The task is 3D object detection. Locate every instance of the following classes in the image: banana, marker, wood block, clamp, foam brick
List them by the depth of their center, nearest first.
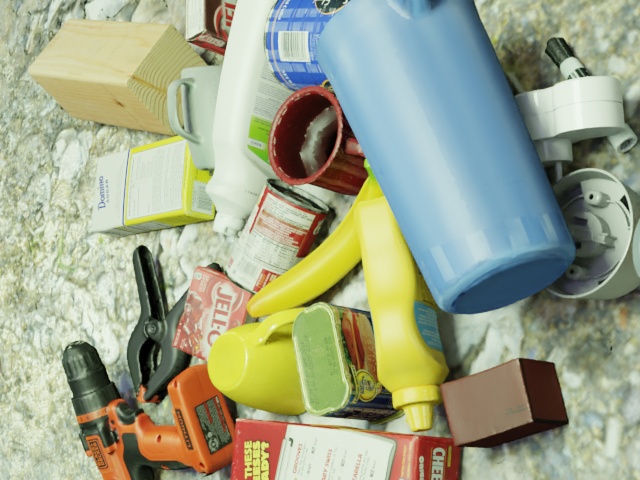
[{"bbox_3d":[0.145,0.130,0.842,0.078,0.051,0.053,-26,64,37],"label":"foam brick"},{"bbox_3d":[0.215,-0.120,0.856,0.020,0.020,0.121,-45,54,27],"label":"marker"},{"bbox_3d":[0.010,0.005,0.986,0.198,0.069,0.037,-52,33,22],"label":"banana"},{"bbox_3d":[-0.177,0.088,1.159,0.120,0.039,0.171,23,94,39],"label":"clamp"},{"bbox_3d":[-0.230,-0.189,1.224,0.206,0.090,0.090,15,65,44],"label":"wood block"}]

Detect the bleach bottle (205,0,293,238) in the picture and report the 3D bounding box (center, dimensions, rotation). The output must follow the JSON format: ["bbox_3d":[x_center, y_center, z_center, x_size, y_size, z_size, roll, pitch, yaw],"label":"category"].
[{"bbox_3d":[-0.065,-0.128,1.063,0.068,0.102,0.251,17,91,51],"label":"bleach bottle"}]

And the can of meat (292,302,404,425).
[{"bbox_3d":[0.026,0.108,0.936,0.058,0.083,0.102,-29,62,35],"label":"can of meat"}]

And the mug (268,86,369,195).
[{"bbox_3d":[0.020,-0.086,0.988,0.117,0.081,0.093,12,88,44],"label":"mug"}]

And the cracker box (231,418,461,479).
[{"bbox_3d":[0.015,0.244,0.925,0.214,0.072,0.164,-4,77,44],"label":"cracker box"}]

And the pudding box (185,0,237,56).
[{"bbox_3d":[-0.098,-0.252,1.132,0.039,0.089,0.113,-18,68,41],"label":"pudding box"}]

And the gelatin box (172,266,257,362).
[{"bbox_3d":[-0.104,0.080,1.087,0.073,0.030,0.089,20,95,25],"label":"gelatin box"}]

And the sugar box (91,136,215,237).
[{"bbox_3d":[-0.188,-0.059,1.204,0.177,0.048,0.093,-8,74,46],"label":"sugar box"}]

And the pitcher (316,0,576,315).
[{"bbox_3d":[0.097,-0.066,0.818,0.145,0.149,0.243,-34,64,30],"label":"pitcher"}]

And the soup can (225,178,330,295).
[{"bbox_3d":[-0.043,0.000,1.037,0.069,0.068,0.102,37,106,42],"label":"soup can"}]

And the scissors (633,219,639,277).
[{"bbox_3d":[0.288,-0.047,0.763,0.096,0.016,0.201,30,73,2],"label":"scissors"}]

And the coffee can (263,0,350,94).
[{"bbox_3d":[0.032,-0.184,0.985,0.141,0.102,0.103,11,88,44],"label":"coffee can"}]

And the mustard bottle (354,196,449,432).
[{"bbox_3d":[0.072,0.064,0.895,0.058,0.096,0.191,-13,71,16],"label":"mustard bottle"}]

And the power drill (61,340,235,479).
[{"bbox_3d":[-0.179,0.178,1.096,0.188,0.057,0.184,-17,96,40],"label":"power drill"}]
